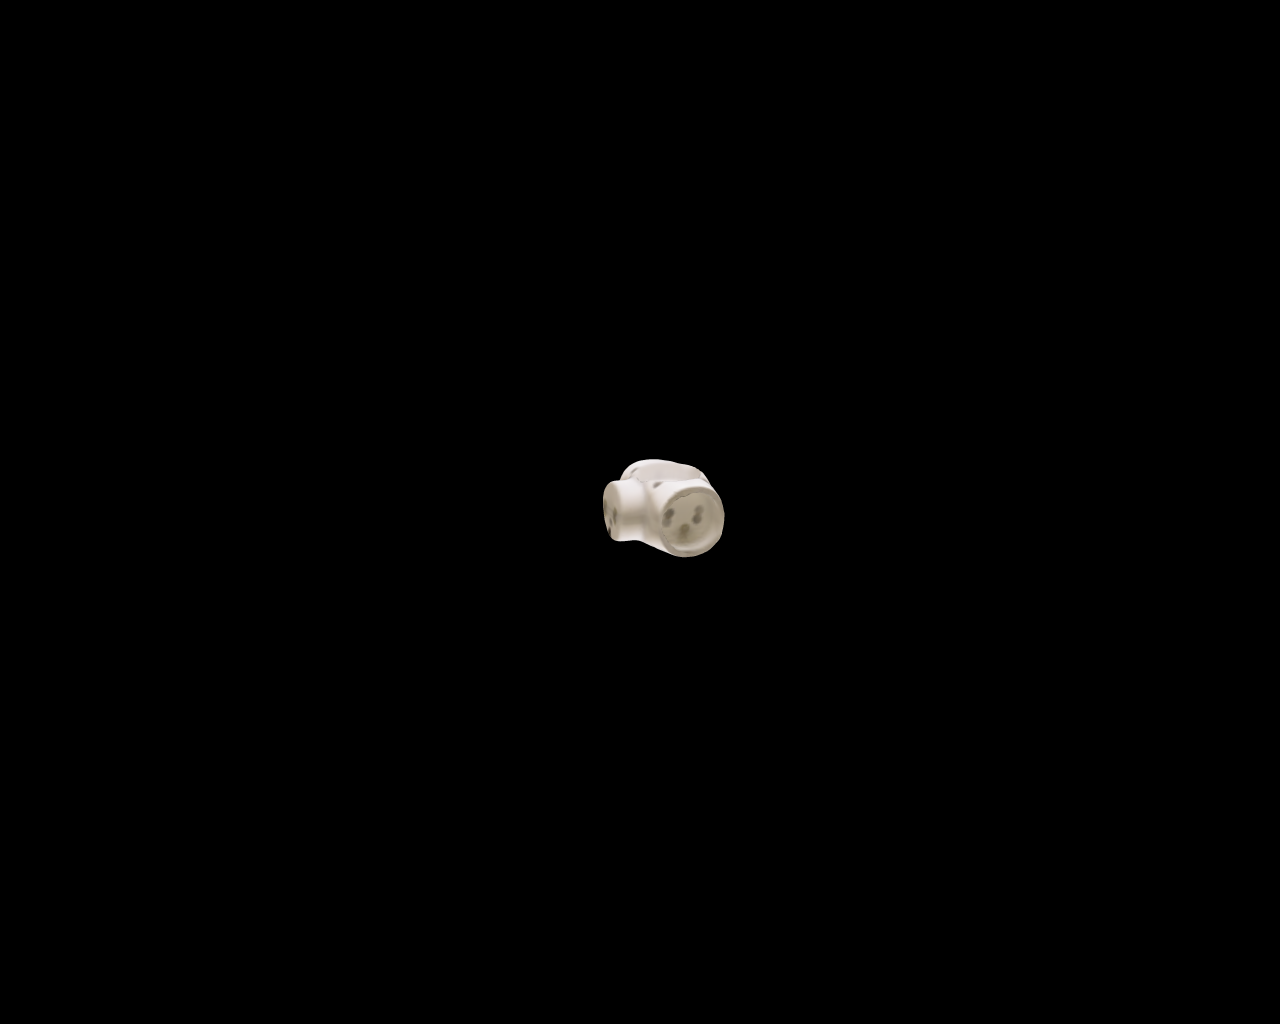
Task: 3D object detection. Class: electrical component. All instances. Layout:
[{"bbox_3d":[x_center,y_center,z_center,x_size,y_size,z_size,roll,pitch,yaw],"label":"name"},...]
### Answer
[{"bbox_3d":[0.001,-0.003,0.650,0.079,0.044,0.077,-6,17,-19],"label":"electrical component"}]
